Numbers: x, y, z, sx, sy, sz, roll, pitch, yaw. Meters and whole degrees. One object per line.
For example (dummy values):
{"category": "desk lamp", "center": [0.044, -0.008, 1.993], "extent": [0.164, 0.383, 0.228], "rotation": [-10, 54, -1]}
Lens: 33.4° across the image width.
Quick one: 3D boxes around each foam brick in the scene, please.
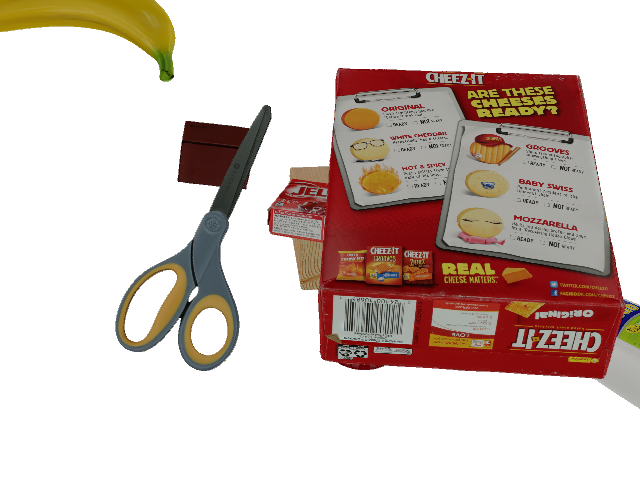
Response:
{"category": "foam brick", "center": [-0.114, -0.094, 1.166], "extent": [0.078, 0.051, 0.053], "rotation": [6, 30, -6]}

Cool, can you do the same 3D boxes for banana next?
{"category": "banana", "center": [-0.191, -0.177, 0.841], "extent": [0.198, 0.069, 0.037], "rotation": [15, -38, 18]}

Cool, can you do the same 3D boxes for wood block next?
{"category": "wood block", "center": [0.010, -0.021, 1.444], "extent": [0.090, 0.090, 0.206], "rotation": [-1, 26, -6]}

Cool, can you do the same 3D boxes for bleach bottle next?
{"category": "bleach bottle", "center": [0.267, 0.089, 1.035], "extent": [0.102, 0.068, 0.251], "rotation": [-16, 25, -27]}

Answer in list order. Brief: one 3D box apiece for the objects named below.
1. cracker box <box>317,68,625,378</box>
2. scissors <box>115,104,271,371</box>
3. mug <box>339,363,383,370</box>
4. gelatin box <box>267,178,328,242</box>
{"category": "cracker box", "center": [0.086, -0.018, 0.657], "extent": [0.164, 0.072, 0.213], "rotation": [2, 42, 2]}
{"category": "scissors", "center": [-0.066, 0.007, 0.767], "extent": [0.096, 0.201, 0.016], "rotation": [39, -5, 6]}
{"category": "mug", "center": [0.058, 0.097, 1.207], "extent": [0.117, 0.081, 0.093], "rotation": [26, 37, 35]}
{"category": "gelatin box", "center": [0.005, -0.026, 0.954], "extent": [0.089, 0.030, 0.073], "rotation": [9, 26, 12]}
